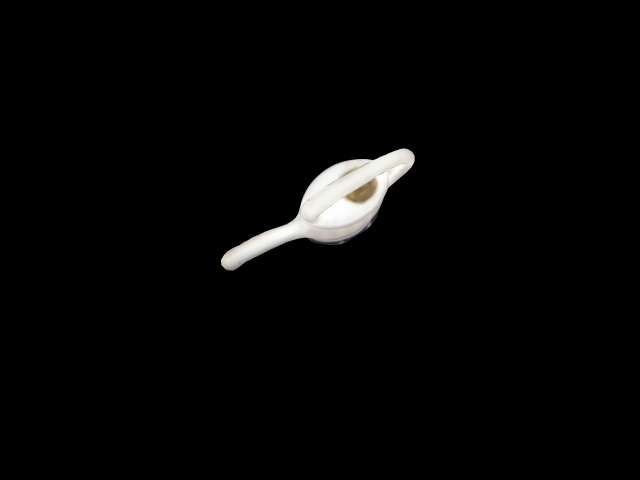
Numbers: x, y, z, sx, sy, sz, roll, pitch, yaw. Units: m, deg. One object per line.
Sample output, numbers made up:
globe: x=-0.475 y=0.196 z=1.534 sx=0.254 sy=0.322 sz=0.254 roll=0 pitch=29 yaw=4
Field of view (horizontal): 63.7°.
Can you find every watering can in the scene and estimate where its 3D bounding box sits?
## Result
watering can: x=0.003 y=-0.043 z=0.850 sx=0.349 sy=0.105 sz=0.222 roll=-31 pitch=-10 yaw=-7
